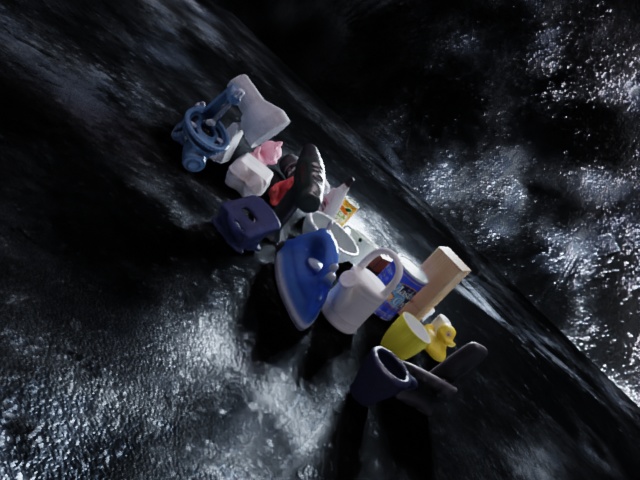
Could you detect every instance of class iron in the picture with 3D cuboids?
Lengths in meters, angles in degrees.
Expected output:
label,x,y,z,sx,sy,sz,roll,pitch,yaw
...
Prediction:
label,x,y,z,sx,sy,sz,roll,pitch,yaw
iron,-0.006,0.062,1.172,0.119,0.141,0.258,34,20,-23

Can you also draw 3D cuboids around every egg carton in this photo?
label,x,y,z,sx,sy,sz,roll,pitch,yaw
egg carton,-0.177,-0.159,1.437,0.107,0.069,0.150,38,19,-10

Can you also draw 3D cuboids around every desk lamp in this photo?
label,x,y,z,sx,sy,sz,roll,pitch,yaw
desk lamp,-0.209,-0.297,1.455,0.203,0.213,0.118,42,18,1

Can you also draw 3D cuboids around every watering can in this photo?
label,x,y,z,sx,sy,sz,roll,pitch,yaw
watering can,0.094,0.100,1.203,0.101,0.194,0.173,44,18,8

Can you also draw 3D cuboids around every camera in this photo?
label,x,y,z,sx,sy,sz,roll,pitch,yaw
camera,-0.052,-0.200,1.731,0.144,0.100,0.136,19,29,-49

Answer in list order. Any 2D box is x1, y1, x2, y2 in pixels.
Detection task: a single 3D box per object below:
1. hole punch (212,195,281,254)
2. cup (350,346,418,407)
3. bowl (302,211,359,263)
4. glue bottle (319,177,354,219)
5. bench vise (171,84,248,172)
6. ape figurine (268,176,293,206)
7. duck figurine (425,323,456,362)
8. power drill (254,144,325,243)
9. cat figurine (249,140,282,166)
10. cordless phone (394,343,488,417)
label,x,y,z,sx,sy,sz,roll,pitch,yaw
hole punch,-0.150,-0.036,1.183,0.108,0.091,0.101,49,20,21
cup,0.111,0.260,1.036,0.118,0.095,0.091,33,20,-24
bowl,0.013,0.005,1.443,0.168,0.074,0.167,37,19,-15
glue bottle,0.036,-0.109,1.589,0.037,0.173,0.078,26,24,-39
bench vise,-0.262,-0.288,1.319,0.122,0.219,0.207,18,29,-50
ape figurine,-0.089,-0.132,1.518,0.078,0.092,0.076,35,19,-18
duck figurine,0.307,0.249,1.470,0.078,0.086,0.104,26,24,-39
power drill,-0.065,-0.105,1.322,0.076,0.208,0.229,32,21,-26
cat figurine,-0.154,-0.235,1.576,0.067,0.117,0.128,46,19,13
cordless phone,0.236,0.254,1.157,0.148,0.185,0.094,31,21,-30
